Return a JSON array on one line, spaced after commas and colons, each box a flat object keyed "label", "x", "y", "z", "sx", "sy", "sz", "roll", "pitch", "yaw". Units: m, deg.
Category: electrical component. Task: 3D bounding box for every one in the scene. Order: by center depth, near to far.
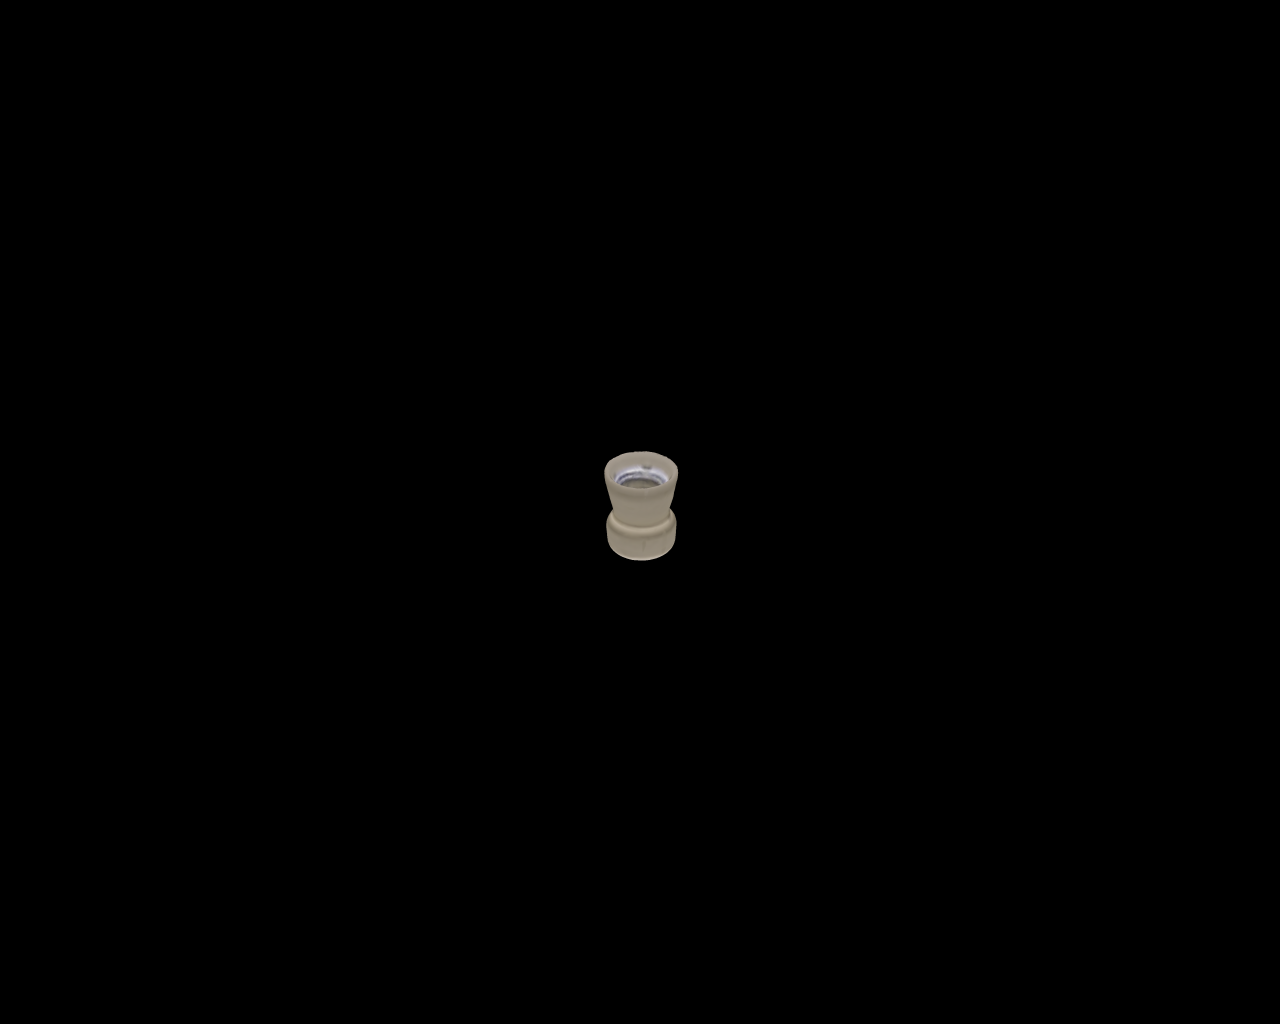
[{"label": "electrical component", "x": 0.001, "y": -0.003, "z": 0.650, "sx": 0.045, "sy": 0.055, "sz": 0.045, "roll": 0, "pitch": 33, "yaw": 0}]
